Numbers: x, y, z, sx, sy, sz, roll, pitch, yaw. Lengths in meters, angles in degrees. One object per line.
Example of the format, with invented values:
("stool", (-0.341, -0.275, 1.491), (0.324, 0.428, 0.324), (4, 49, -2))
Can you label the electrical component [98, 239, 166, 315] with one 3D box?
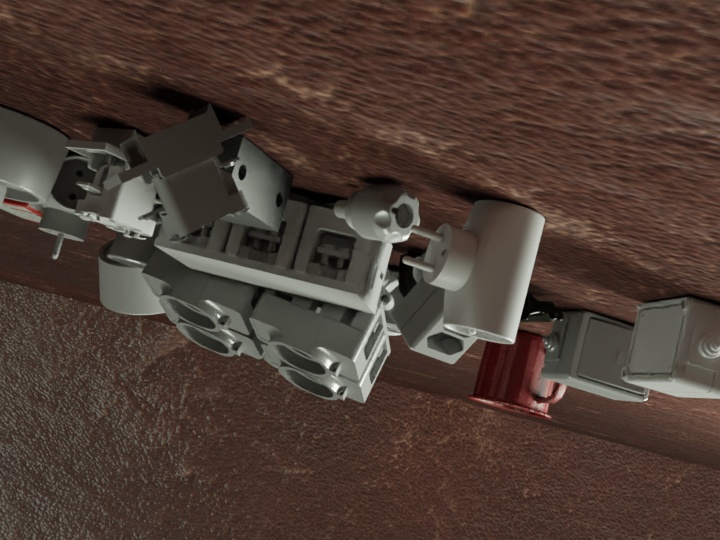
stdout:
("electrical component", (-0.205, -0.006, 1.056), (0.108, 0.060, 0.108), (-2, -157, 1))

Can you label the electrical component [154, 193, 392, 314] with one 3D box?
("electrical component", (-0.058, -0.022, 0.781), (0.150, 0.061, 0.089), (13, 171, 11))

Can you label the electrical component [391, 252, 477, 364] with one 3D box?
("electrical component", (0.062, 0.008, 0.761), (0.047, 0.083, 0.075), (22, -153, -40))

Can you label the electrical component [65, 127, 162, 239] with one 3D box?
("electrical component", (-0.157, -0.057, 0.719), (0.042, 0.063, 0.081), (10, 170, 39))

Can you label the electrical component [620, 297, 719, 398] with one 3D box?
("electrical component", (0.242, 0.058, 0.776), (0.061, 0.061, 0.096), (17, 171, -10))

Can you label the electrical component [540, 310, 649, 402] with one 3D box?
("electrical component", (0.206, 0.073, 0.939), (0.096, 0.061, 0.061), (18, 171, -15))

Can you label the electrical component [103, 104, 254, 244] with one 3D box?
("electrical component", (-0.096, -0.052, 0.599), (0.081, 0.063, 0.042), (-27, -170, -22))

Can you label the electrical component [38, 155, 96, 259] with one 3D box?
("electrical component", (-0.232, -0.047, 0.856), (0.044, 0.079, 0.077), (17, 172, -16))

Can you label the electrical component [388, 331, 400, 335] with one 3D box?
("electrical component", (0.023, 0.038, 1.061), (0.138, 0.052, 0.074), (17, 171, -16))

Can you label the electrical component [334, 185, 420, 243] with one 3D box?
("electrical component", (0.007, -0.036, 0.670), (0.035, 0.035, 0.061), (22, 172, -40))

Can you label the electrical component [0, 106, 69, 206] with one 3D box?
("electrical component", (-0.270, -0.080, 0.776), (0.108, 0.060, 0.108), (15, 172, 2))

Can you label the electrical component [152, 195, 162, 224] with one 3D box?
("electrical component", (-0.166, -0.059, 0.804), (0.044, 0.044, 0.065), (21, 174, -36))

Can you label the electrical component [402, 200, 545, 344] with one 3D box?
("electrical component", (0.063, -0.004, 0.633), (0.079, 0.077, 0.043), (18, 172, -17))

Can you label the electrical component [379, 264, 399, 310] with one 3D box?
("electrical component", (0.000, 0.000, 0.854), (0.066, 0.048, 0.055), (46, 174, 18))

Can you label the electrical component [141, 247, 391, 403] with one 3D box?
("electrical component", (-0.075, 0.038, 0.870), (0.186, 0.060, 0.105), (21, 158, 15))

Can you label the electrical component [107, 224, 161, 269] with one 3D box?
("electrical component", (-0.177, -0.036, 0.883), (0.044, 0.065, 0.044), (14, 172, 2))

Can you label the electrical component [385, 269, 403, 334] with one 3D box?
("electrical component", (0.046, 0.032, 0.981), (0.080, 0.051, 0.080), (15, 171, 2))
